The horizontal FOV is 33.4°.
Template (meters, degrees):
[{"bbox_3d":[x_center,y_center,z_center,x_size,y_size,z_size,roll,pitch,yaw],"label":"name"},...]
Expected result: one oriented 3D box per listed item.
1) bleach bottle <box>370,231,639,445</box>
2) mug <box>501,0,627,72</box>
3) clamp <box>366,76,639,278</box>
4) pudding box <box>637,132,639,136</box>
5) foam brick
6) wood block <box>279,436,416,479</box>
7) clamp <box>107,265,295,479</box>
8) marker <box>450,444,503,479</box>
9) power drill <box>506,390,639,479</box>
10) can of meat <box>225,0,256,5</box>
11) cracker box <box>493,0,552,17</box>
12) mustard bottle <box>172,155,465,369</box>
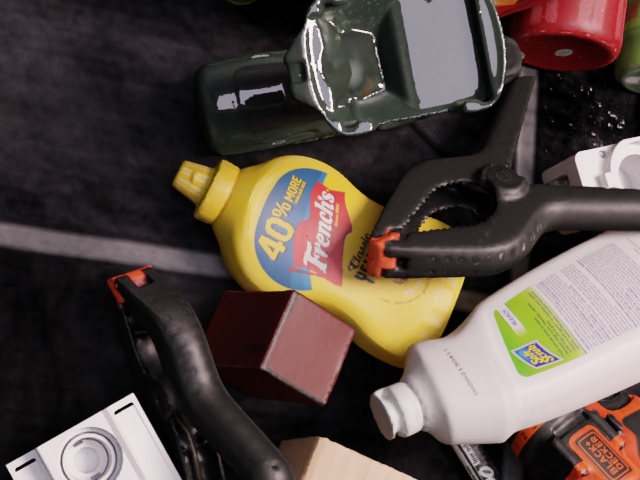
[{"bbox_3d":[0.143,0.056,0.658,0.250,0.068,0.103,-20,47,-18],"label":"bleach bottle"},{"bbox_3d":[0.162,-0.171,0.754,0.117,0.093,0.081,7,80,7],"label":"mug"},{"bbox_3d":[0.111,-0.035,0.676,0.209,0.036,0.165,-20,48,-21],"label":"clamp"},{"bbox_3d":[0.307,-0.073,0.798,0.113,0.039,0.090,-33,88,-21],"label":"pudding box"},{"bbox_3d":[-0.029,0.064,0.640,0.051,0.078,0.053,35,68,-31],"label":"foam brick"},{"bbox_3d":[-0.012,0.226,0.609,0.090,0.091,0.206,26,72,-10],"label":"wood block"},{"bbox_3d":[-0.071,0.089,0.610,0.039,0.120,0.171,-21,81,-38],"label":"clamp"},{"bbox_3d":[0.113,0.163,0.698,0.020,0.020,0.121,-31,88,-21],"label":"marker"},{"bbox_3d":[0.205,0.102,0.702,0.187,0.057,0.184,-27,60,-25],"label":"power drill"},{"bbox_3d":[-0.041,-0.219,0.699,0.057,0.084,0.102,26,72,-11],"label":"can of meat"},{"bbox_3d":[0.077,-0.191,0.637,0.213,0.164,0.072,6,73,-58],"label":"cracker box"},{"bbox_3d":[-0.004,0.001,0.677,0.191,0.058,0.096,27,73,-10],"label":"mustard bottle"}]
